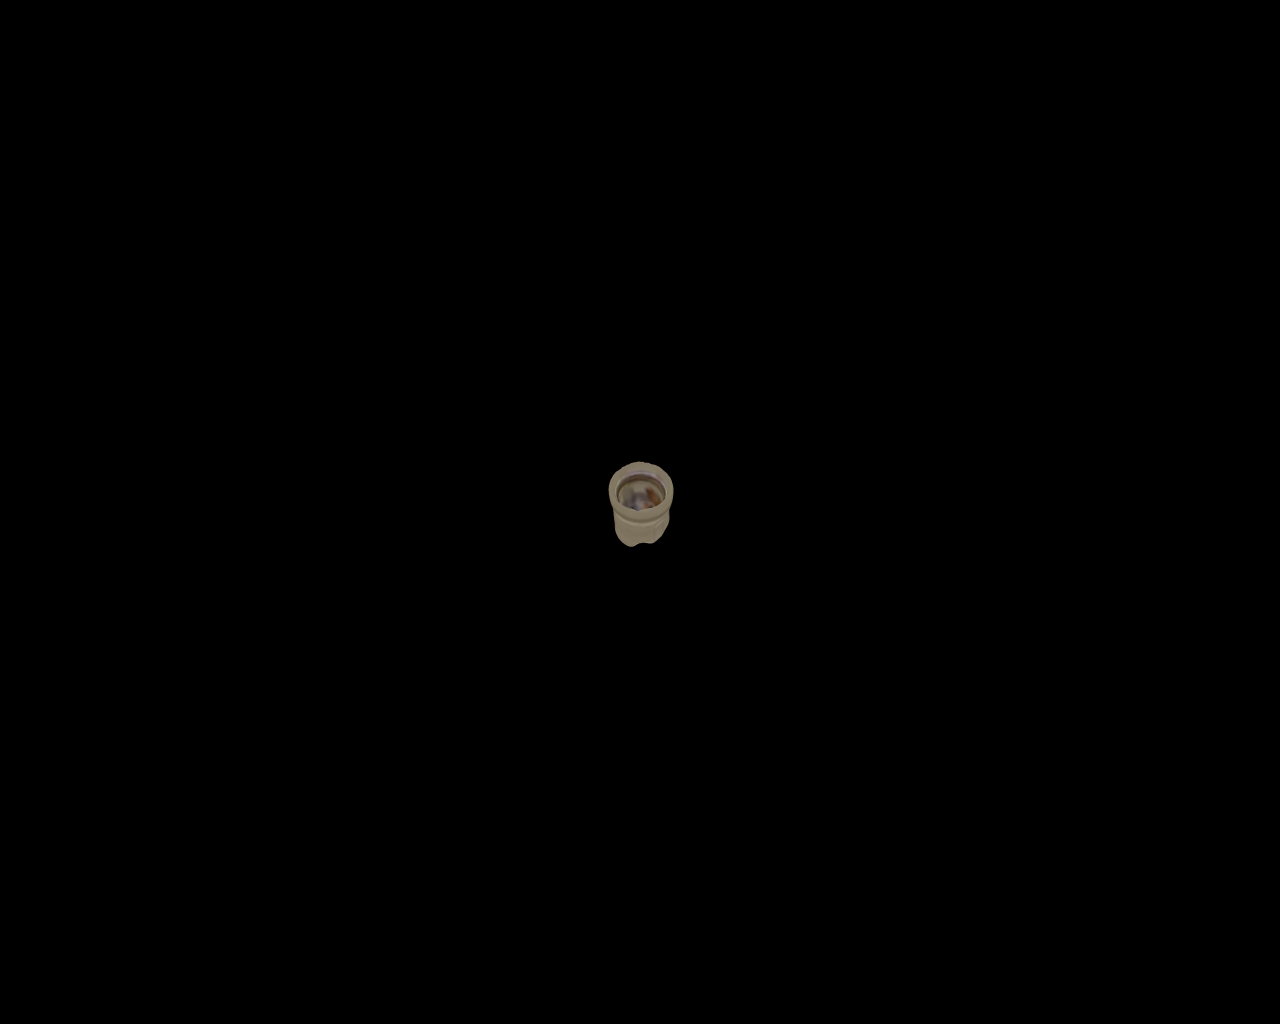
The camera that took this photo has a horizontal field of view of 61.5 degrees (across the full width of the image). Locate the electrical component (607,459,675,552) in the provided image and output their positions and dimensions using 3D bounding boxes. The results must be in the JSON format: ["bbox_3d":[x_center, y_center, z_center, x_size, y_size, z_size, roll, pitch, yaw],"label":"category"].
[{"bbox_3d":[0.001,-0.003,0.650,0.040,0.040,0.046,0,-36,0],"label":"electrical component"}]
